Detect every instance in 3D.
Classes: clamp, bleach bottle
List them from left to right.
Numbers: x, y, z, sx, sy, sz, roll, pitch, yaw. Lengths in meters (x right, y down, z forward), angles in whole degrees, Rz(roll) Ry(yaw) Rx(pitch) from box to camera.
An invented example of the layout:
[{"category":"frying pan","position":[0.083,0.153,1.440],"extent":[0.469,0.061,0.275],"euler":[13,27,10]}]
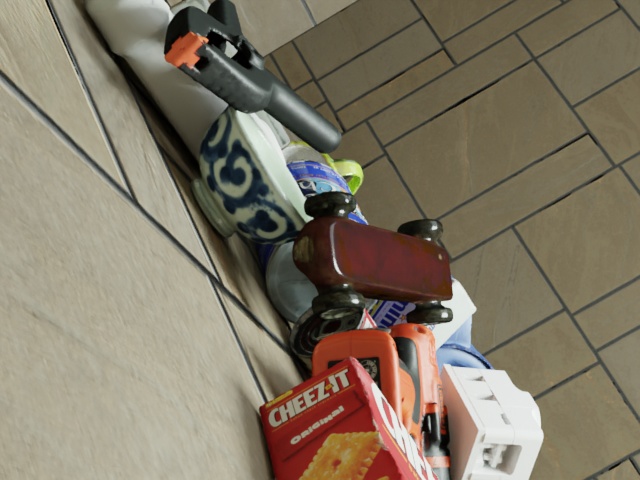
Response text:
[{"category":"bleach bottle","position":[-0.117,-0.137,0.871],"extent":[0.250,0.068,0.103],"euler":[53,7,-42]},{"category":"clamp","position":[-0.056,-0.127,0.817],"extent":[0.164,0.036,0.209],"euler":[48,14,2]}]

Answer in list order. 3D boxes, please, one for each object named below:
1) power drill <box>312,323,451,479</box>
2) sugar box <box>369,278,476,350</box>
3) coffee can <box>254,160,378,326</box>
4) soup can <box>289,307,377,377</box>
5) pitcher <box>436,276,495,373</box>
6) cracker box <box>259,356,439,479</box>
[{"category":"power drill","position":[0.050,0.141,0.744],"extent":[0.187,0.057,0.184],"euler":[37,45,-69]},{"category":"sugar box","position":[0.053,0.055,0.987],"extent":[0.048,0.093,0.176],"euler":[53,-15,-29]},{"category":"coffee can","position":[-0.006,0.001,0.943],"extent":[0.102,0.103,0.140],"euler":[58,4,-27]},{"category":"soup can","position":[0.029,0.104,0.868],"extent":[0.102,0.068,0.068],"euler":[57,5,-29]},{"category":"pitcher","position":[0.083,0.102,1.081],"extent":[0.145,0.149,0.243],"euler":[57,2,-27]},{"category":"cracker box","position":[0.049,0.179,0.540],"extent":[0.164,0.072,0.214],"euler":[58,3,-24]}]
